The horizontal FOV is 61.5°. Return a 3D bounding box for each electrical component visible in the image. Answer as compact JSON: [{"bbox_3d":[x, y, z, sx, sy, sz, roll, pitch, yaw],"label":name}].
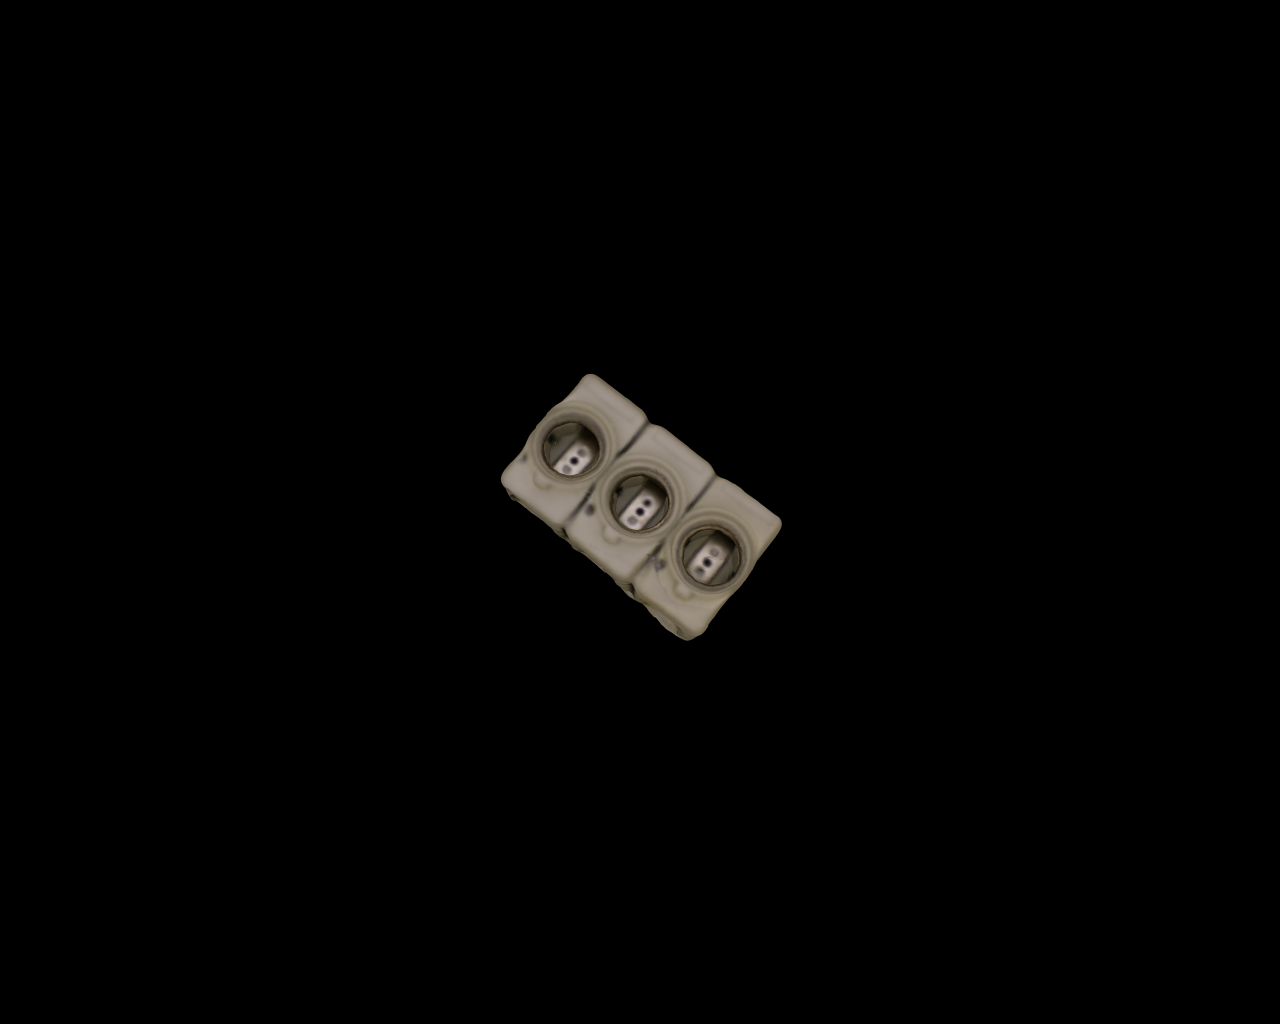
[{"bbox_3d":[0.001,-0.003,0.650,0.150,0.089,0.061,38,-9,7],"label":"electrical component"}]
